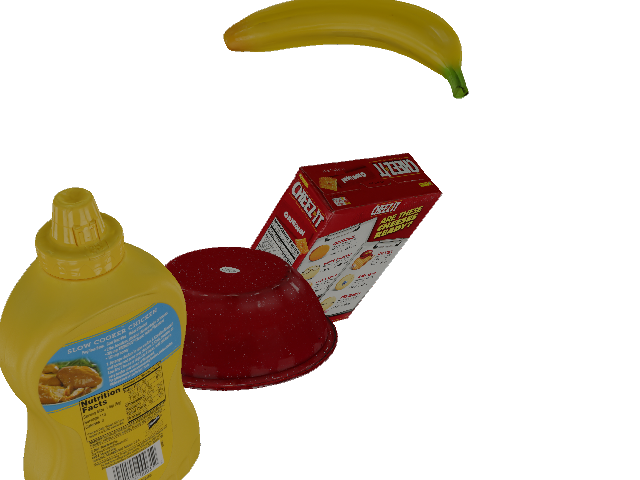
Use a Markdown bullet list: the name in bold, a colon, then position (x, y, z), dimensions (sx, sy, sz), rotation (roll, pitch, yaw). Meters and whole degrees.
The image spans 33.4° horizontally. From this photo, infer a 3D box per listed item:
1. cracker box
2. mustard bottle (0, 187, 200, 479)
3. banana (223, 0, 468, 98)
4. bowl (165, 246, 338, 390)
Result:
- **cracker box**: position (0.005, 0.009, 1.121), dimensions (0.163, 0.072, 0.214), rotation (-12, -34, -44)
- **mustard bottle**: position (-0.113, 0.058, 0.541), dimensions (0.096, 0.192, 0.058), rotation (-24, 42, -29)
- **banana**: position (0.025, -0.158, 0.813), dimensions (0.198, 0.069, 0.037), rotation (13, -39, 18)
- **bowl**: position (-0.067, 0.046, 0.769), dimensions (0.162, 0.055, 0.162), rotation (1, 21, -1)
